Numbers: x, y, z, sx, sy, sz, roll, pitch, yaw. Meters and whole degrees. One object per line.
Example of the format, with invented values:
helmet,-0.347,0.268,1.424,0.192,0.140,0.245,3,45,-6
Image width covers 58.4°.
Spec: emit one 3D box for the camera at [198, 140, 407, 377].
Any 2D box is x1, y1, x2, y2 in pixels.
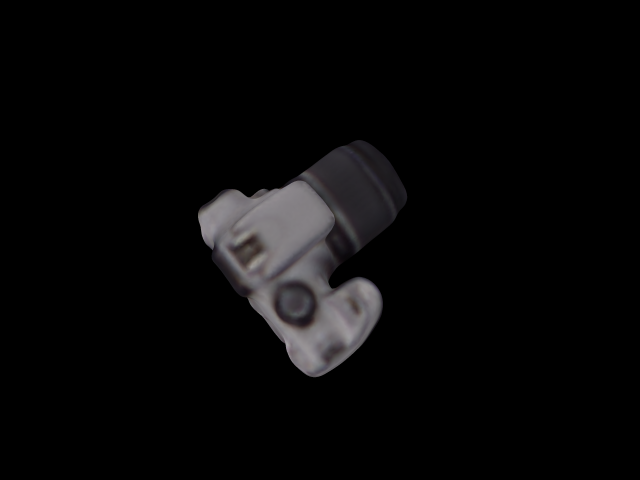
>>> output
camera,0.004,0.001,0.400,0.137,0.101,0.143,-38,81,-7
